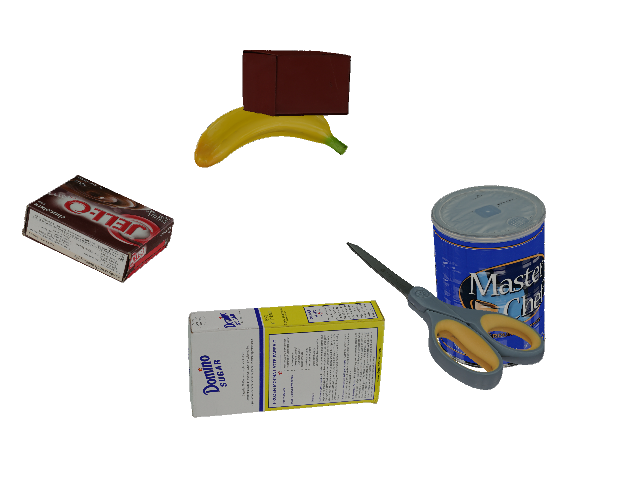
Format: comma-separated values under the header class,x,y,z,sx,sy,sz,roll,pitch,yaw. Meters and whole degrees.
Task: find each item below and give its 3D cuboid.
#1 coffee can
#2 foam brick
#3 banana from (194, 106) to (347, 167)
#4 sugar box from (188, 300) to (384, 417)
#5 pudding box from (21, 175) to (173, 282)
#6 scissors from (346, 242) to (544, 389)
class,x,y,z,sx,sy,sz,roll,pitch,yaw
coffee can,0.158,0.033,0.997,0.103,0.140,0.103,-5,28,3
foam brick,-0.020,-0.132,0.896,0.078,0.051,0.053,-6,16,-35
banana,-0.058,-0.114,1.108,0.197,0.037,0.070,-11,51,-39
sugar box,-0.032,0.108,0.980,0.176,0.093,0.048,-1,25,-8
pudding box,-0.209,-0.013,1.010,0.113,0.039,0.090,22,27,11
scissors,0.099,0.049,0.827,0.096,0.016,0.202,-4,31,-20
